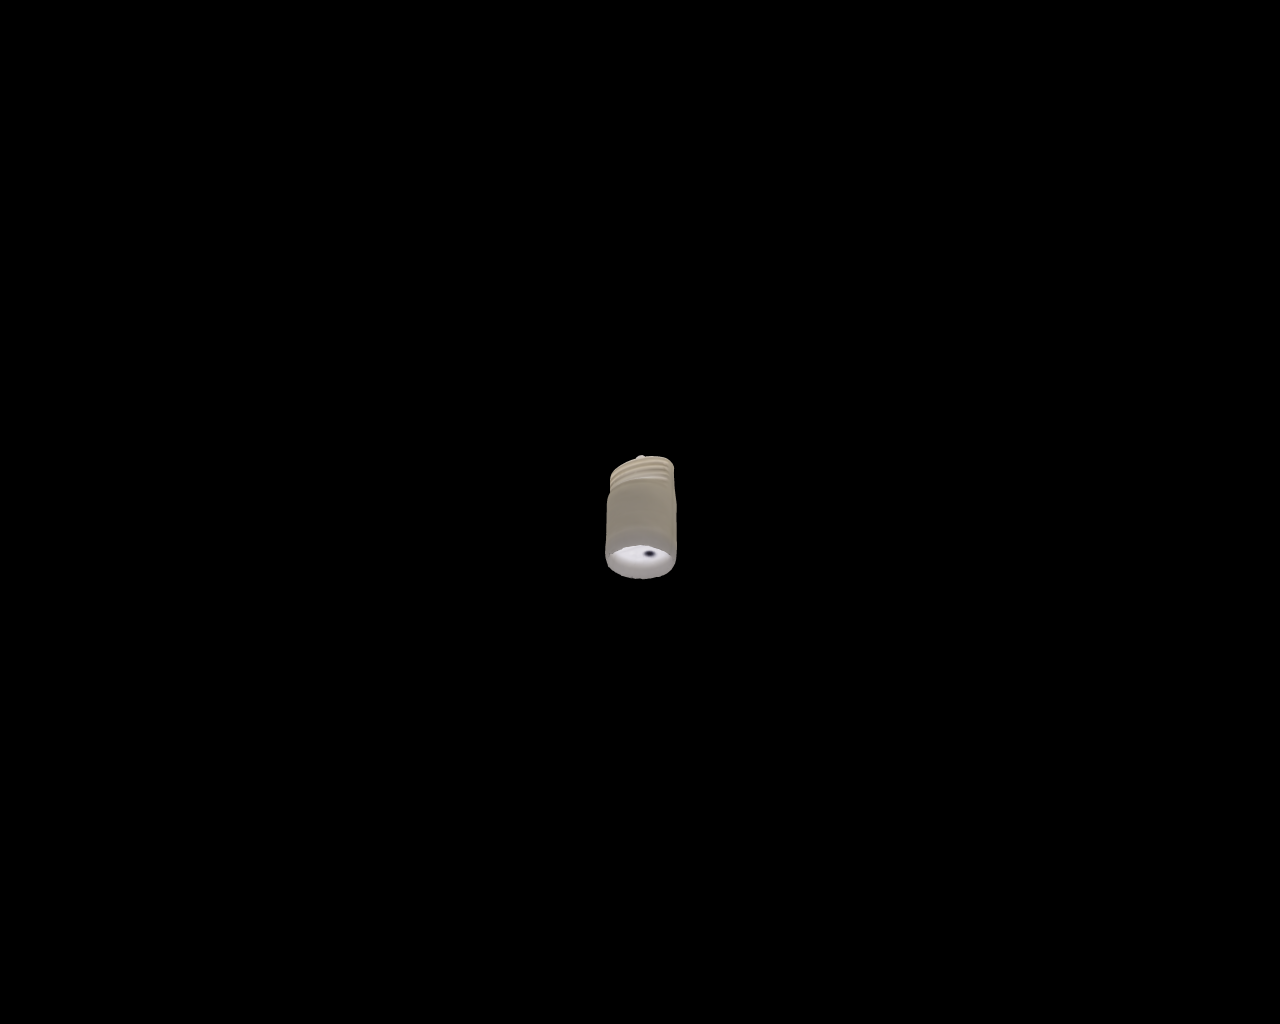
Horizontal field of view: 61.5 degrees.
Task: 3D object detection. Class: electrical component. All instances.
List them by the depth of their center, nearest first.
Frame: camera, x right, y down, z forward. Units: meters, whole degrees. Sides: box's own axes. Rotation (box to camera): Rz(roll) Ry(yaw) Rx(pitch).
[{"bbox_3d":[0.001,-0.003,0.650,0.043,0.081,0.043,0,-34,0],"label":"electrical component"}]
